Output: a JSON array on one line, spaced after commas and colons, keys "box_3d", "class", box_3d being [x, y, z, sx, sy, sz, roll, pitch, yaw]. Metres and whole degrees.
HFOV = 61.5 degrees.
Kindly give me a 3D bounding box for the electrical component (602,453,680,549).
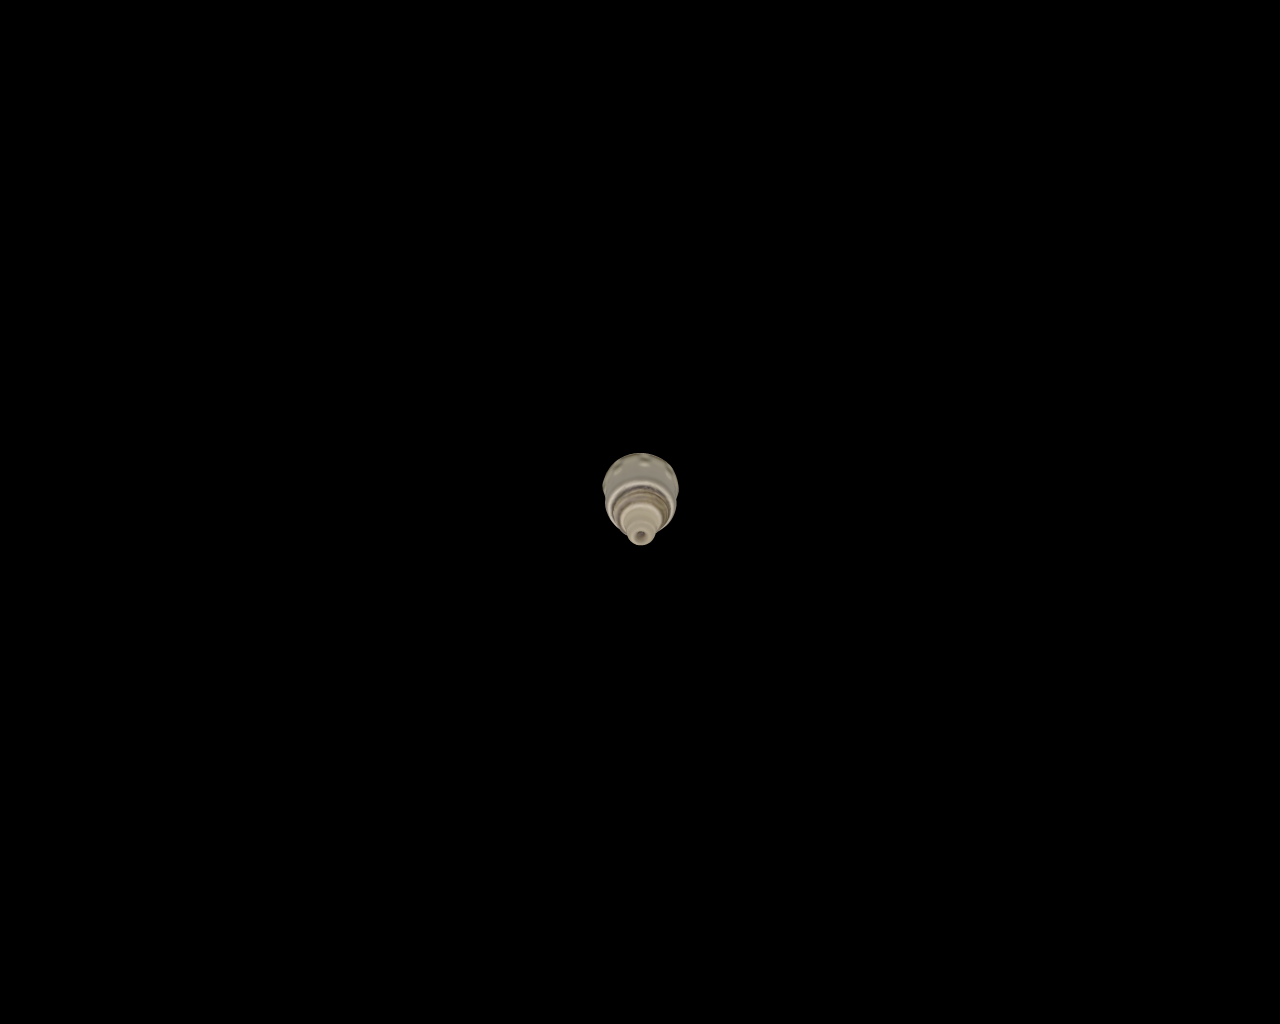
[{"box_3d": [0.001, -0.003, 0.650, 0.048, 0.048, 0.062, 0, 35, 0], "class": "electrical component"}]
